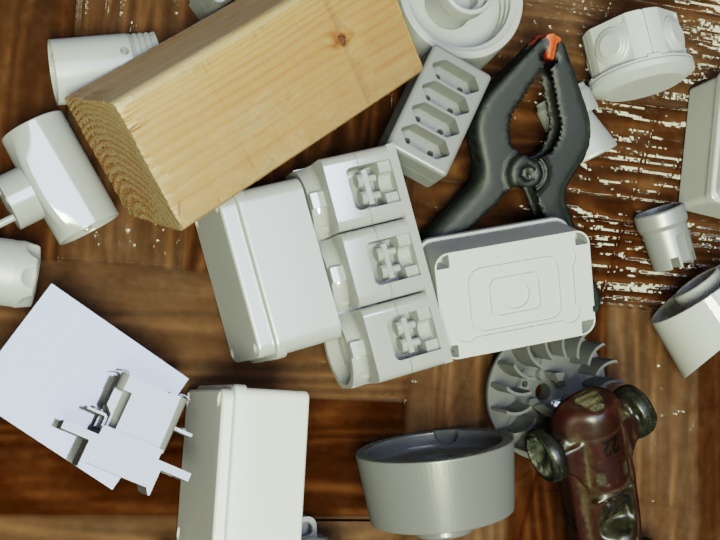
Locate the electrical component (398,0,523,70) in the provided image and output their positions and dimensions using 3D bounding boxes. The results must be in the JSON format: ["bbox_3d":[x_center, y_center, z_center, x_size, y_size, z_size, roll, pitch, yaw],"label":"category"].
[{"bbox_3d":[0.069,-0.200,0.798,0.108,0.060,0.108,2,83,-18],"label":"electrical component"}]

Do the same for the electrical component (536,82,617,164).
[{"bbox_3d":[0.166,-0.111,0.828,0.045,0.045,0.055,-27,92,-19],"label":"electrical component"}]

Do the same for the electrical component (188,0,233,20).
[{"bbox_3d":[-0.110,-0.226,0.744,0.050,0.056,0.089,-38,96,-19],"label":"electrical component"}]

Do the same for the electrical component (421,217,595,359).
[{"bbox_3d":[0.100,0.011,0.751,0.113,0.057,0.078,-10,104,-10],"label":"electrical component"}]

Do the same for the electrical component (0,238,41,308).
[{"bbox_3d":[-0.236,0.000,0.682,0.062,0.043,0.043,9,81,-16],"label":"electrical component"}]

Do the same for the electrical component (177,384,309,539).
[{"bbox_3d":[-0.076,0.129,0.686,0.056,0.109,0.108,6,82,-20],"label":"electrical component"}]

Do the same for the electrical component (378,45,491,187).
[{"bbox_3d":[0.045,-0.104,0.771,0.047,0.076,0.083,28,75,-10],"label":"electrical component"}]

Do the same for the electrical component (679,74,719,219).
[{"bbox_3d":[0.322,-0.094,0.872,0.109,0.056,0.108,12,80,-17],"label":"electrical component"}]

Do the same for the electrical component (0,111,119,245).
[{"bbox_3d":[-0.210,-0.051,0.696,0.079,0.044,0.077,-30,94,-19],"label":"electrical component"}]

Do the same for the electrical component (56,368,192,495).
[{"bbox_3d":[-0.138,0.097,0.649,0.081,0.042,0.063,26,73,-15],"label":"electrical component"}]

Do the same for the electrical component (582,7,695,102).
[{"bbox_3d":[0.214,-0.165,0.834,0.080,0.080,0.051,-9,81,-19],"label":"electrical component"}]

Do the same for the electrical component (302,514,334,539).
[{"bbox_3d":[-0.036,0.206,0.716,0.058,0.057,0.078,-2,84,-19],"label":"electrical component"}]

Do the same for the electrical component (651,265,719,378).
[{"bbox_3d":[0.275,0.035,0.822,0.099,0.099,0.064,-36,89,-19],"label":"electrical component"}]

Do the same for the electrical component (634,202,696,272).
[{"bbox_3d":[0.242,-0.026,0.847,0.040,0.040,0.046,-21,96,-20],"label":"electrical component"}]

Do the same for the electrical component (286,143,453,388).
[{"bbox_3d":[0.000,0.000,0.736,0.062,0.089,0.150,-14,88,-19],"label":"electrical component"}]

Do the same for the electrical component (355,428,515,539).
[{"bbox_3d":[0.054,0.148,0.730,0.108,0.108,0.060,-7,92,-19],"label":"electrical component"}]

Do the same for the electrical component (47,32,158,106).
[{"bbox_3d":[-0.165,-0.136,0.722,0.081,0.043,0.043,-9,87,-19],"label":"electrical component"}]

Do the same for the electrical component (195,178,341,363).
[{"bbox_3d":[-0.064,0.002,0.721,0.057,0.078,0.113,-15,88,-22],"label":"electrical component"}]
